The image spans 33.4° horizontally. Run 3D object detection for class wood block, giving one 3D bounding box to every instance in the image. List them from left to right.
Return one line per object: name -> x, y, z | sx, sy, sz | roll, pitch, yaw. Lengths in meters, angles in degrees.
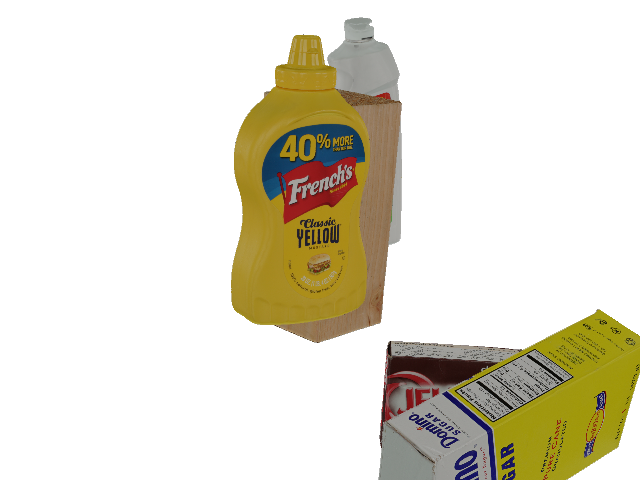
wood block -> 0.003, -0.027, 0.955 | 0.090, 0.206, 0.090 | 18, 21, 40

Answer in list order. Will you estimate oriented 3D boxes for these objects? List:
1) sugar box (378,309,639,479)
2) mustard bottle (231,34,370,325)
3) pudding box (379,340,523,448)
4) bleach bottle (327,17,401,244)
sugar box -> 0.113, 0.115, 0.624 | 0.175, 0.093, 0.048 | -24, 42, -33
mustard bottle -> -0.012, -0.042, 0.725 | 0.096, 0.192, 0.058 | -7, 18, -28
pudding box -> 0.107, 0.131, 0.865 | 0.113, 0.090, 0.039 | 2, 19, 1
bleach bottle -> 0.037, -0.115, 1.166 | 0.102, 0.251, 0.068 | -8, 25, -10
